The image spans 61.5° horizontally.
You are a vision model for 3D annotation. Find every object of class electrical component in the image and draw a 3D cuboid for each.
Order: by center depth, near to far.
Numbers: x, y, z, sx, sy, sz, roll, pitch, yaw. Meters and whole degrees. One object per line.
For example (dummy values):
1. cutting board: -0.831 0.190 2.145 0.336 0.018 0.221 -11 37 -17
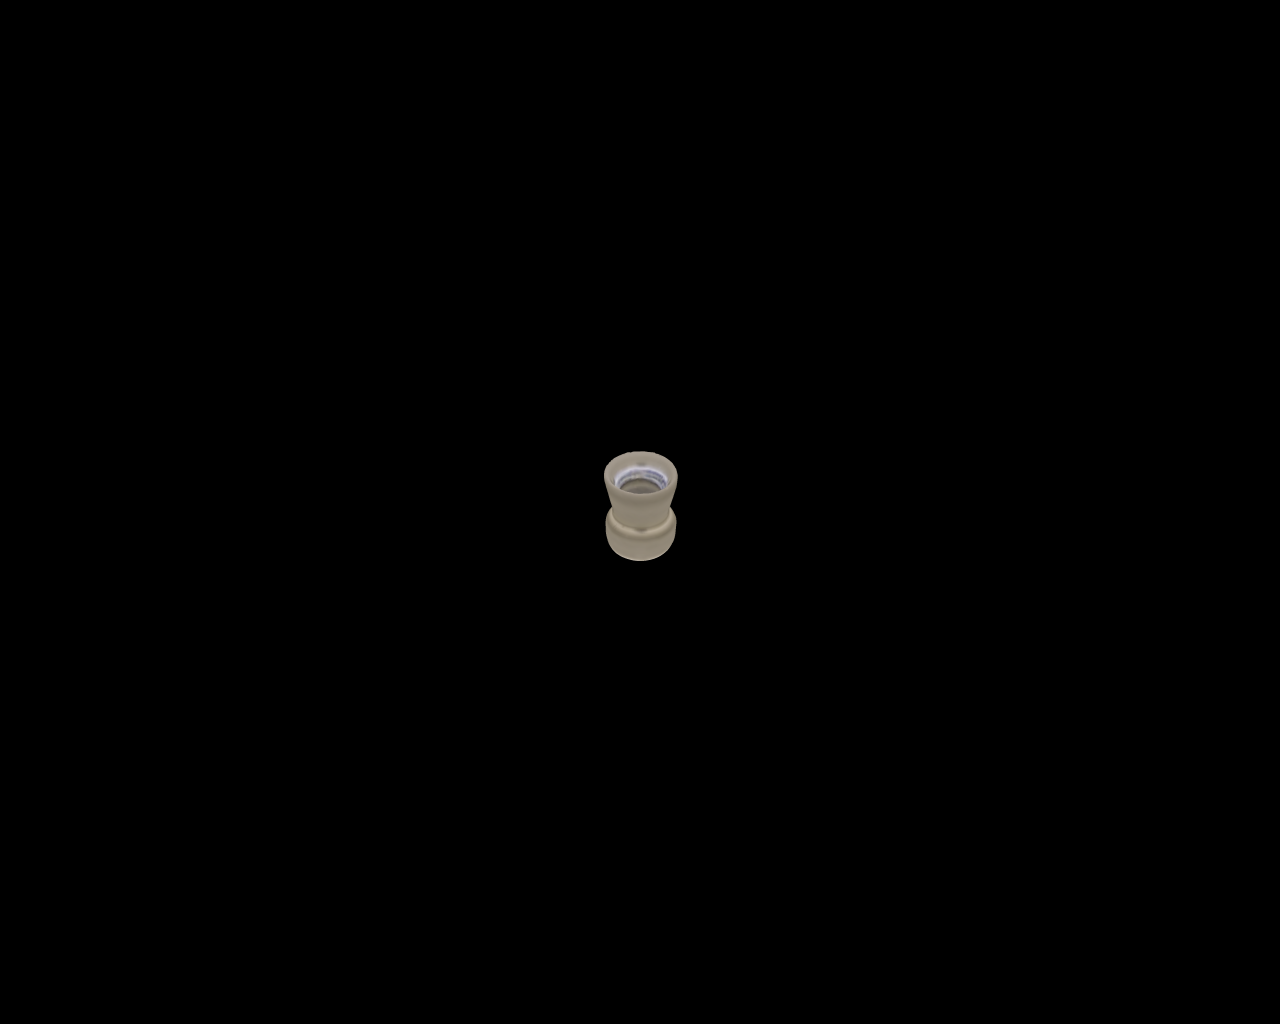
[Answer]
1. electrical component: 0.001 -0.003 0.650 0.045 0.055 0.045 0 39 0
